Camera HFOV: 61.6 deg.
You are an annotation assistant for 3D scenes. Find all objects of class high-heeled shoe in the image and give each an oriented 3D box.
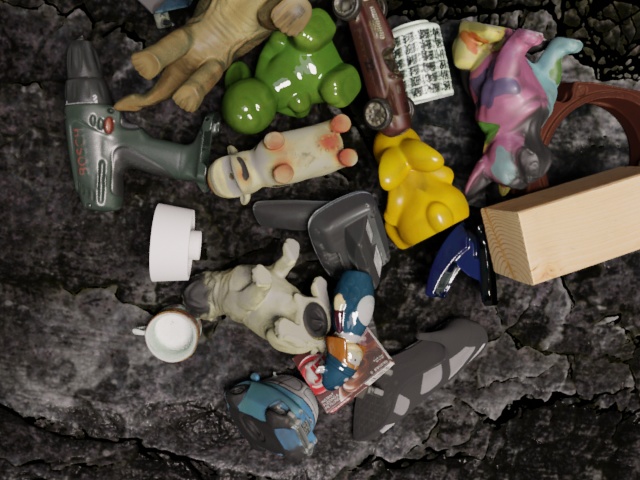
[{"bbox_3d":[0.153,0.217,0.829,0.145,0.086,0.248,11,120,-35],"label":"high-heeled shoe"}]

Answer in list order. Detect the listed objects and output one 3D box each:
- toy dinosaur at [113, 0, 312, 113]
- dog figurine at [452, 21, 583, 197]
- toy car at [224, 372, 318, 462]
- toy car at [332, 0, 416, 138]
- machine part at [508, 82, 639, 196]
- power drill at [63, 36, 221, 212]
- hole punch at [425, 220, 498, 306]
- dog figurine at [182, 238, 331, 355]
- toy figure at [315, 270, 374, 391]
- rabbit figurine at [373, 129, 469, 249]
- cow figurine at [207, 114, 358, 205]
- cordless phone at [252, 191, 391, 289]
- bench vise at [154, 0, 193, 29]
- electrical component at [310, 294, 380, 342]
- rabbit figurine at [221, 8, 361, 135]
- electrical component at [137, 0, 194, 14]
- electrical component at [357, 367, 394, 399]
[{"bbox_3d":[-0.068,-0.288,0.612,0.471,0.199,0.105,-30,119,21],"label":"toy dinosaur"},{"bbox_3d":[0.237,-0.168,0.718,0.108,0.192,0.219,-1,114,-34],"label":"dog figurine"},{"bbox_3d":[-0.058,0.245,0.785,0.103,0.162,0.109,-39,113,-38],"label":"toy car"},{"bbox_3d":[0.074,-0.229,0.674,0.053,0.089,0.202,-11,96,37],"label":"toy car"},{"bbox_3d":[0.385,-0.113,0.765,0.201,0.087,0.200,10,98,-6],"label":"machine part"},{"bbox_3d":[-0.244,-0.149,0.732,0.207,0.086,0.231,5,98,-8],"label":"power drill"},{"bbox_3d":[0.202,0.035,0.762,0.092,0.142,0.115,-2,82,26],"label":"hole punch"},{"bbox_3d":[-0.091,0.101,0.749,0.191,0.121,0.172,-24,91,39],"label":"dog figurine"},{"bbox_3d":[0.034,0.117,0.692,0.064,0.058,0.154,17,72,-21],"label":"toy figure"},{"bbox_3d":[0.120,-0.083,0.738,0.122,0.162,0.173,-24,82,13],"label":"rabbit figurine"},{"bbox_3d":[-0.060,-0.107,0.733,0.195,0.127,0.085,-19,95,-17],"label":"cow figurine"},{"bbox_3d":[-0.001,-0.002,0.770,0.184,0.089,0.146,5,144,24],"label":"cordless phone"},{"bbox_3d":[-0.208,-0.399,0.680,0.224,0.129,0.240,-15,120,-10],"label":"bench vise"},{"bbox_3d":[0.029,0.144,0.802,0.115,0.058,0.134,-9,100,0],"label":"electrical component"},{"bbox_3d":[-0.064,-0.201,0.686,0.170,0.159,0.121,-40,122,-22],"label":"rabbit figurine"},{"bbox_3d":[-0.169,-0.320,0.635,0.074,0.048,0.119,39,95,-29],"label":"electrical component"},{"bbox_3d":[0.054,0.190,0.770,0.094,0.021,0.063,21,97,-5],"label":"electrical component"}]
